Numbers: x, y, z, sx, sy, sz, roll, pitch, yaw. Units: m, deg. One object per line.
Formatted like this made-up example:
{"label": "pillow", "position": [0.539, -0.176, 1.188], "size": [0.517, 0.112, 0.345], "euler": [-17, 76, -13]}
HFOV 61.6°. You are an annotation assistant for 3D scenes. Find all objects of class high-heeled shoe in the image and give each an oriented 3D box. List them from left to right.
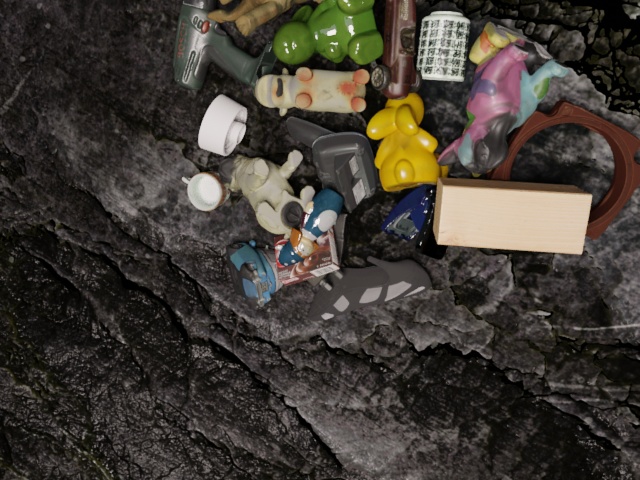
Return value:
{"label": "high-heeled shoe", "position": [0.093, 0.108, 1.046], "size": [0.145, 0.086, 0.248], "euler": [26, 133, -23]}

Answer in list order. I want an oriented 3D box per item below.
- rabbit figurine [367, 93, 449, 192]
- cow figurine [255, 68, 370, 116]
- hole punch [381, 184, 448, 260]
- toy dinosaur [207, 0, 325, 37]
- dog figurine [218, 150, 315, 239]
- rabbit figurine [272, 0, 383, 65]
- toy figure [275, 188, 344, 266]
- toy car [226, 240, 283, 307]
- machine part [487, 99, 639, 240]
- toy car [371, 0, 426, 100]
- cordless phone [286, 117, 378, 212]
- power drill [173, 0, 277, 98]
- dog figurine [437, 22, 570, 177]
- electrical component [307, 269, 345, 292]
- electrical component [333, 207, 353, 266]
{"label": "rabbit figurine", "position": [0.138, -0.175, 0.914], "size": [0.122, 0.162, 0.173], "euler": [-2, 86, 29]}
{"label": "cow figurine", "position": [-0.017, -0.263, 0.945], "size": [0.195, 0.127, 0.085], "euler": [1, 100, -2]}
{"label": "hole punch", "position": [0.180, -0.037, 0.939], "size": [0.092, 0.142, 0.115], "euler": [26, 94, 39]}
{"label": "toy dinosaur", "position": [0.003, -0.424, 0.800], "size": [0.472, 0.198, 0.105], "euler": [-8, 121, 37]}
{"label": "dog figurine", "position": [-0.111, -0.083, 1.005], "size": [0.191, 0.121, 0.172], "euler": [2, 98, 55]}
{"label": "rabbit figurine", "position": [-0.002, -0.348, 0.886], "size": [0.170, 0.159, 0.121], "euler": [-19, 121, -5]}
{"label": "toy figure", "position": [-0.018, -0.018, 0.925], "size": [0.064, 0.058, 0.154], "euler": [35, 86, -11]}
{"label": "toy car", "position": [-0.119, 0.060, 1.057], "size": [0.103, 0.162, 0.109], "euler": [-18, 113, -22]}
{"label": "machine part", "position": [0.395, -0.108, 0.874], "size": [0.201, 0.087, 0.201], "euler": [31, 110, 6]}
{"label": "toy car", "position": [0.128, -0.322, 0.837], "size": [0.053, 0.089, 0.202], "euler": [18, 108, 52]}
{"label": "cordless phone", "position": [0.011, -0.147, 0.986], "size": [0.184, 0.089, 0.146], "euler": [33, 158, 35]}
{"label": "power drill", "position": [-0.169, -0.369, 0.980], "size": [0.207, 0.086, 0.231], "euler": [25, 109, 4]}
{"label": "dog figurine", "position": [0.267, -0.209, 0.853], "size": [0.108, 0.192, 0.219], "euler": [15, 125, -20]}
{"label": "electrical component", "position": [-0.003, 0.052, 1.007], "size": [0.094, 0.021, 0.063], "euler": [42, 111, 4]}
{"label": "electrical component", "position": [-0.002, -0.003, 1.035], "size": [0.115, 0.058, 0.134], "euler": [13, 108, 15]}
